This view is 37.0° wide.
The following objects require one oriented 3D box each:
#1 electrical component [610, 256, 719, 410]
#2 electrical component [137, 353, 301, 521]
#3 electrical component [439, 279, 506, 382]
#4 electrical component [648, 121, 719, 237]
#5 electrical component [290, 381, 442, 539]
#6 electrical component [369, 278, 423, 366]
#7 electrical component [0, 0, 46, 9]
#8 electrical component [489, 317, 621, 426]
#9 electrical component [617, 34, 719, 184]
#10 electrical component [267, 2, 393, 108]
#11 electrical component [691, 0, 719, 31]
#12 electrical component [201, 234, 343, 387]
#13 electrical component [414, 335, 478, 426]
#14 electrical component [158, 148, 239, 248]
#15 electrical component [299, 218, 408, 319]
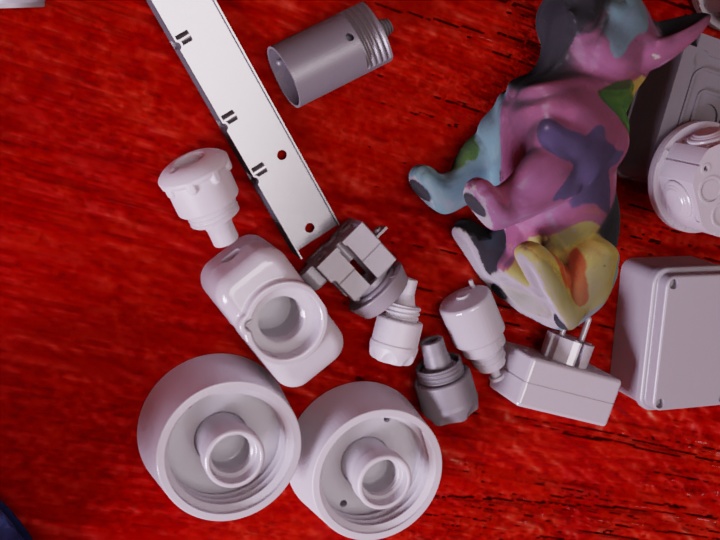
[{"bbox_3d":[0.248,0.049,0.842,0.078,0.057,0.113,-2,103,-21],"label":"electrical component"},{"bbox_3d":[-0.092,0.116,0.726,0.108,0.060,0.108,-5,104,-20],"label":"electrical component"},{"bbox_3d":[0.088,0.047,0.790,0.040,0.040,0.078,-29,112,-12],"label":"electrical component"},{"bbox_3d":[0.248,-0.063,0.754,0.080,0.051,0.080,-5,105,-20],"label":"electrical component"},{"bbox_3d":[0.007,0.140,0.770,0.108,0.060,0.108,-5,105,-20],"label":"electrical component"},{"bbox_3d":[0.029,0.036,0.768,0.035,0.035,0.061,11,96,-23],"label":"electrical component"},{"bbox_3d":[-0.205,-0.179,0.620,0.045,0.045,0.055,-7,105,-20],"label":"electrical component"},{"bbox_3d":[0.154,0.069,0.817,0.083,0.047,0.075,16,97,-24],"label":"electrical component"},{"bbox_3d":[0.241,-0.116,0.800,0.078,0.057,0.113,12,98,-23],"label":"electrical component"},{"bbox_3d":[-0.015,-0.143,0.703,0.081,0.043,0.043,-29,111,-13],"label":"electrical component"},{"bbox_3d":[0.290,-0.217,0.798,0.080,0.051,0.080,-5,104,-20],"label":"electrical component"},{"bbox_3d":[-0.057,0.028,0.719,0.054,0.059,0.095,-39,113,-8],"label":"electrical component"},{"bbox_3d":[0.060,0.078,0.785,0.043,0.043,0.062,-22,108,-15],"label":"electrical component"},{"bbox_3d":[-0.098,-0.044,0.695,0.048,0.048,0.062,-29,118,-13],"label":"electrical component"},{"bbox_3d":[0.000,0.000,0.743,0.066,0.048,0.055,-45,106,-6],"label":"electrical component"}]
